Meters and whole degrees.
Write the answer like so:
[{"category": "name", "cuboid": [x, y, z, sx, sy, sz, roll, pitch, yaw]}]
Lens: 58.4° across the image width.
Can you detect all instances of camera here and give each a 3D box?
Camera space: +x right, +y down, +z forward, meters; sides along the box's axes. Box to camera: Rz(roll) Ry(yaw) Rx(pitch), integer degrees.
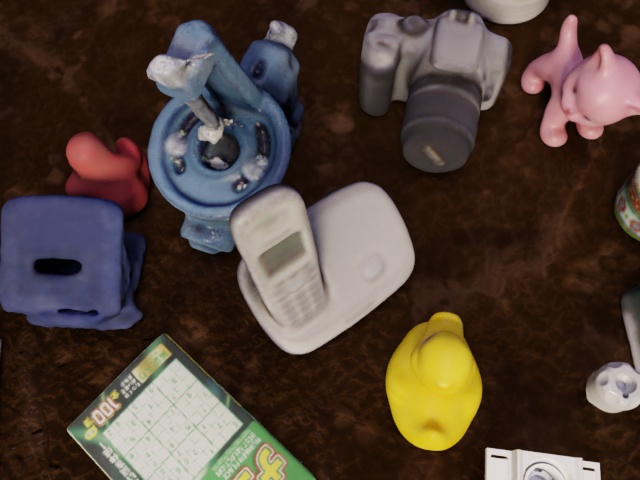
[{"category": "camera", "cuboid": [0.103, -0.143, 0.542, 0.143, 0.101, 0.137, 11, 67, 7]}]

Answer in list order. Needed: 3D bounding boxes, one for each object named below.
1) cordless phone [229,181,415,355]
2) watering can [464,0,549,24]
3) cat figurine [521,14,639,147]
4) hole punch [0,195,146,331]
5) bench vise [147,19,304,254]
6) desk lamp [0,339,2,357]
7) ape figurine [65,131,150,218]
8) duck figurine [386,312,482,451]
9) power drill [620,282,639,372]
[{"category": "cordless phone", "cuboid": [0.004, 0.002, 0.434, 0.148, 0.185, 0.094, -37, 69, -13]}, {"category": "watering can", "cuboid": [0.199, -0.321, 0.568, 0.173, 0.194, 0.101, -22, 67, -8]}, {"category": "cat figurine", "cuboid": [0.247, -0.149, 0.530, 0.067, 0.118, 0.127, -11, 66, -2]}, {"category": "hole punch", "cuboid": [-0.210, 0.021, 0.484, 0.108, 0.091, 0.101, 1, 66, 3]}, {"category": "bench vise", "cuboid": [-0.082, -0.117, 0.472, 0.121, 0.220, 0.207, 2, 66, 3]}, {"category": "desk lamp", "cuboid": [-0.323, 0.067, 0.401, 0.118, 0.214, 0.203, -11, 66, -3]}, {"category": "ape figurine", "cuboid": [-0.198, -0.065, 0.523, 0.078, 0.092, 0.076, -26, 67, -9]}, {"category": "duck figurine", "cuboid": [0.091, 0.105, 0.439, 0.077, 0.086, 0.104, 9, 66, 6]}, {"category": "power drill", "cuboid": [0.294, 0.049, 0.389, 0.075, 0.208, 0.229, -2, 66, 1]}]
